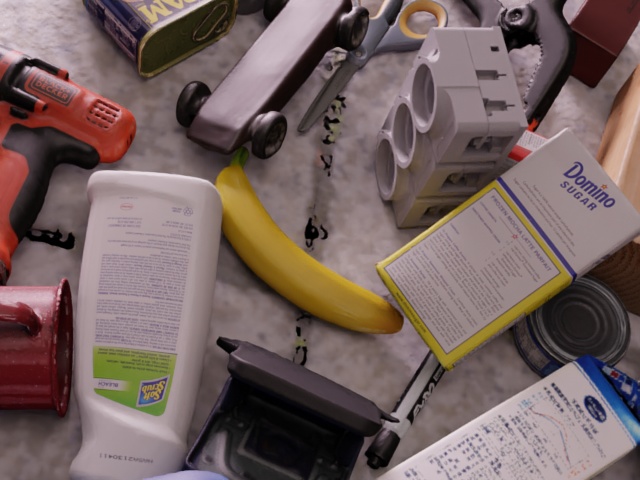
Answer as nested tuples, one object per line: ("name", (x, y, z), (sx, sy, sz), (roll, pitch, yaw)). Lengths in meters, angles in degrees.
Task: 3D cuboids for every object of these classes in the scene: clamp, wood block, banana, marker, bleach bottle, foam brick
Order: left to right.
("bleach bottle", (-0.131, 0.077, 0.737), (0.102, 0.068, 0.251), (4, 66, 5))
("banana", (-0.022, 0.008, 0.811), (0.069, 0.037, 0.198), (-36, 75, -23))
("marker", (0.068, 0.118, 0.784), (0.020, 0.020, 0.121), (34, 61, 6))
("clamp", (0.184, -0.193, 0.927), (0.165, 0.036, 0.210), (-14, 66, 24))
("foam brick", (0.251, -0.187, 0.964), (0.053, 0.051, 0.078), (34, 61, 5))
("wood block", (0.277, -0.051, 0.878), (0.091, 0.090, 0.206), (25, 60, 0))

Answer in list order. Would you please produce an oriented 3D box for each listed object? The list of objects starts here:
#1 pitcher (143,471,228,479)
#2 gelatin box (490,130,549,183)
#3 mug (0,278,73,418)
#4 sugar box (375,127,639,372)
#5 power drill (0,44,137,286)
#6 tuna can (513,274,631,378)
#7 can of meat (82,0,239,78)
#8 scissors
("pitcher", (-0.140, 0.233, 0.613), (0.242, 0.145, 0.149), (-8, 66, -13))
("gelatin box", (0.161, -0.049, 0.851), (0.073, 0.089, 0.030), (24, 59, 0))
("mug", (-0.209, 0.067, 0.698), (0.081, 0.117, 0.093), (1, 67, -7))
("sugar box", (0.137, 0.008, 0.778), (0.176, 0.048, 0.093), (-35, 75, 0))
("power drill", (-0.253, -0.063, 0.786), (0.184, 0.057, 0.187), (25, 61, 1))
("tuna can", (0.196, 0.068, 0.829), (0.086, 0.034, 0.086), (5, 62, -10))
("can of meat", (-0.133, -0.196, 0.883), (0.102, 0.057, 0.084), (-35, 72, -26))
("scissors", (0.052, -0.157, 0.925), (0.096, 0.016, 0.201), (19, 61, -2))
